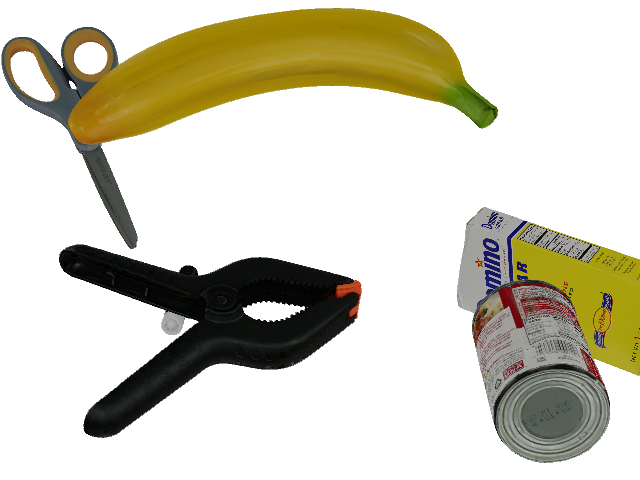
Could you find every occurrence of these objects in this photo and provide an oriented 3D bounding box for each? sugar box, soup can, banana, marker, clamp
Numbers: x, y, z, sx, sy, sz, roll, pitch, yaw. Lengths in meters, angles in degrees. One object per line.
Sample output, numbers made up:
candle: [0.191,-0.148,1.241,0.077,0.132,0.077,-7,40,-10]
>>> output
sugar box: [0.208,0.043,0.935,0.176,0.093,0.048,18,35,25]
soup can: [0.132,0.077,0.646,0.068,0.068,0.102,0,26,1]
banana: [-0.018,-0.080,0.501,0.197,0.037,0.069,-5,44,-8]
marker: [-0.131,0.054,1.004,0.020,0.020,0.121,0,22,1]
clamp: [-0.077,0.047,0.737,0.209,0.036,0.165,-12,46,-20]

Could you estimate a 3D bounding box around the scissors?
scissors: [-0.164,-0.090,0.809,0.096,0.202,0.016,-36,-18,-21]
